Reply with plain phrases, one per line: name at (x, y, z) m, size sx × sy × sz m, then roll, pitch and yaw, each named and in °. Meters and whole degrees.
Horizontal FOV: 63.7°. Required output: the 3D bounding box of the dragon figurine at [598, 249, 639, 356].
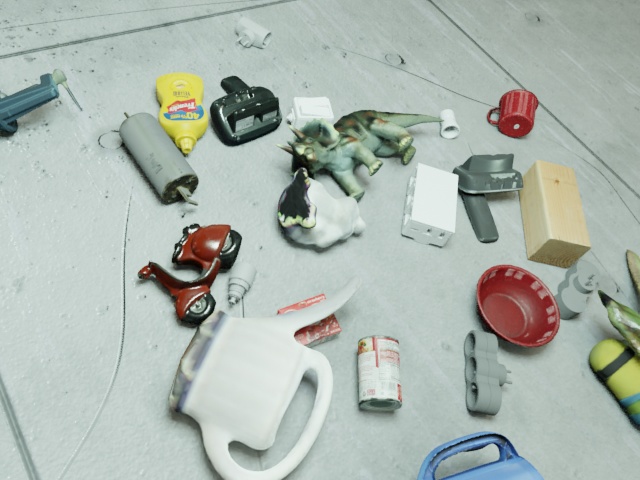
dragon figurine at (0.607, 0.140, 0.935) m, size 0.241 × 0.120 × 0.420 m, roll 19°, pitch 35°, yaw -25°

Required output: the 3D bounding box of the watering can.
watering can at (-0.079, 0.172, 0.766) m, size 0.224 × 0.102 × 0.354 m, roll 23°, pitch 62°, yaw 2°

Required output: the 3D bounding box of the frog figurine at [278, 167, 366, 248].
frog figurine at (0.003, -0.049, 0.966) m, size 0.158 × 0.121 × 0.140 m, roll 19°, pitch 34°, yaw -48°
